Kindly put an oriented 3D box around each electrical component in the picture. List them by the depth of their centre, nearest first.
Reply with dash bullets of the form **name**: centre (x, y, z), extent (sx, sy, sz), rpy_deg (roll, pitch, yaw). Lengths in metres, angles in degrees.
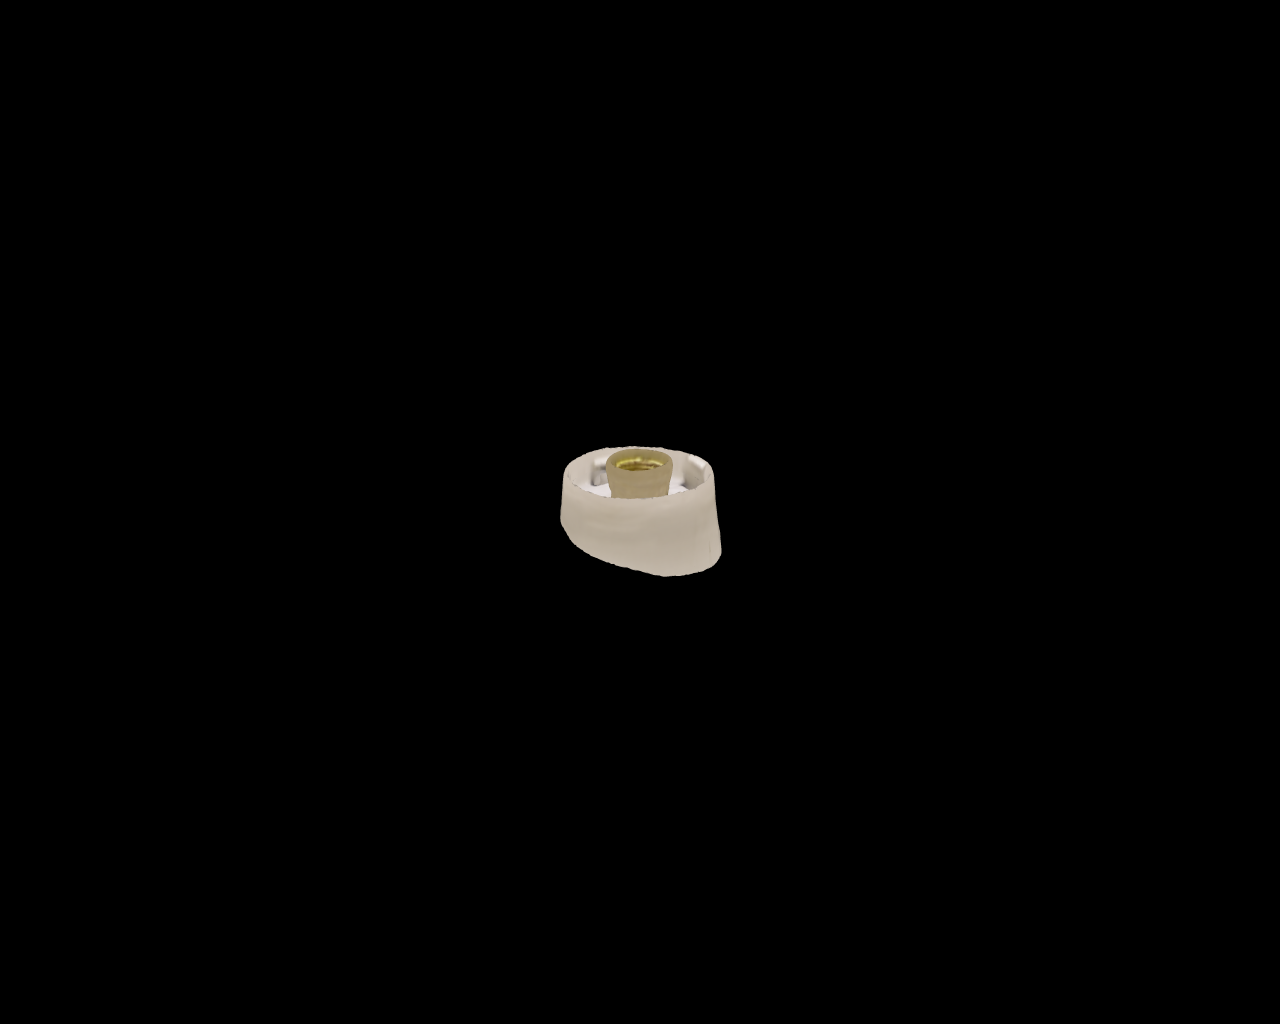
- **electrical component**: centre (0.001, -0.003, 0.650), extent (0.099, 0.064, 0.099), rpy_deg (0, 23, 0)
